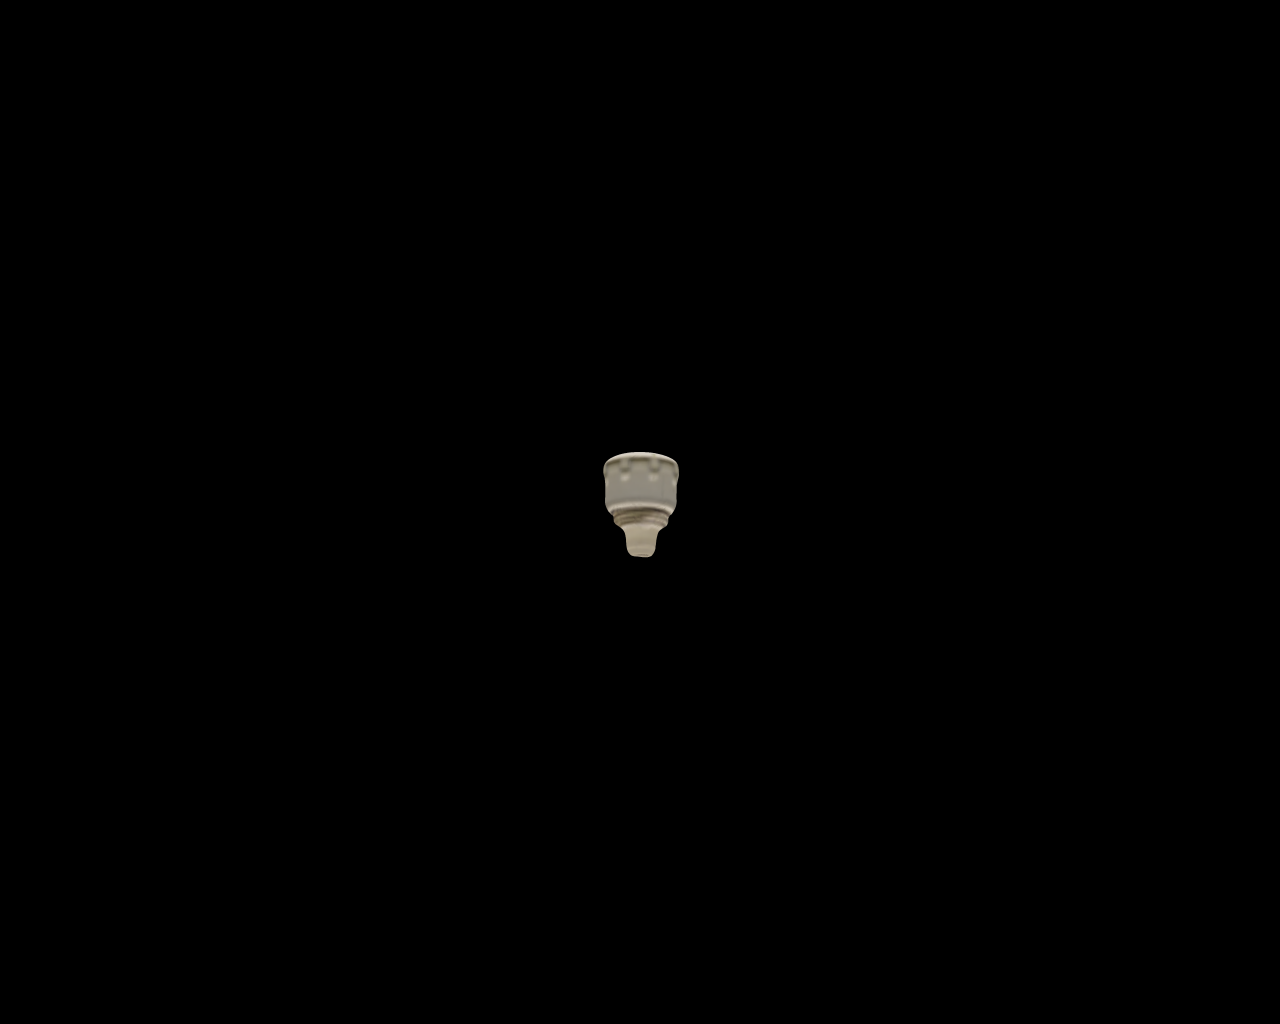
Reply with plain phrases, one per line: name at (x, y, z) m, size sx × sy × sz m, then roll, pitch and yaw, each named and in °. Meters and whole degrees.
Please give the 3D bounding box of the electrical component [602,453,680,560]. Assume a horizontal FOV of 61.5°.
electrical component at (0.001, -0.003, 0.650) m, size 0.048 × 0.062 × 0.048 m, roll 0°, pitch -13°, yaw 0°
